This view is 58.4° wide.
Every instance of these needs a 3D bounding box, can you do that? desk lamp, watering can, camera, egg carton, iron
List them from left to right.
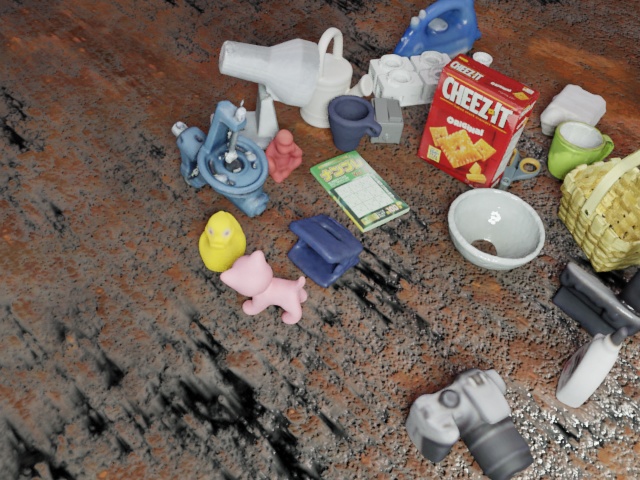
[{"bbox_3d":[-0.108,-0.276,1.073,0.203,0.213,0.118,-5,52,-10],"label":"desk lamp"},{"bbox_3d":[0.022,-0.328,1.141,0.173,0.194,0.101,10,51,2],"label":"watering can"},{"bbox_3d":[0.268,-0.498,1.337,0.259,0.141,0.118,-28,60,-25],"label":"iron"},{"bbox_3d":[0.209,0.253,0.762,0.143,0.101,0.136,-19,56,-20],"label":"camera"},{"bbox_3d":[0.544,-0.272,1.234,0.107,0.069,0.150,33,56,19],"label":"egg carton"}]

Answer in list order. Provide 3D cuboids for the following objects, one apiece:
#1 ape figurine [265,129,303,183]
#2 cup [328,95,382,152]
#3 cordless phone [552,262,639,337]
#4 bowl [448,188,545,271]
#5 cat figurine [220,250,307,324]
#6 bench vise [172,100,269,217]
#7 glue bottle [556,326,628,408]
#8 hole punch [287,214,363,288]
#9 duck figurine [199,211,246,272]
[{"bbox_3d":[-0.070,-0.165,1.068,0.078,0.092,0.076,-8,53,-12],"label":"ape figurine"},{"bbox_3d":[0.068,-0.215,1.121,0.117,0.095,0.092,34,56,20],"label":"cup"},{"bbox_3d":[0.459,0.063,0.886,0.094,0.185,0.147,-36,63,-29],"label":"cordless phone"},{"bbox_3d":[0.296,-0.007,0.994,0.167,0.075,0.167,3,52,-4],"label":"bowl"},{"bbox_3d":[-0.082,0.064,0.869,0.127,0.118,0.067,9,51,2],"label":"cat figurine"},{"bbox_3d":[-0.179,-0.153,0.965,0.207,0.220,0.121,19,52,9],"label":"bench vise"},{"bbox_3d":[0.385,0.168,0.802,0.037,0.173,0.078,23,53,13],"label":"glue bottle"},{"bbox_3d":[0.009,0.003,0.944,0.108,0.091,0.101,39,58,23],"label":"hole punch"},{"bbox_3d":[-0.161,-0.012,0.940,0.077,0.086,0.104,5,51,-2],"label":"duck figurine"}]
